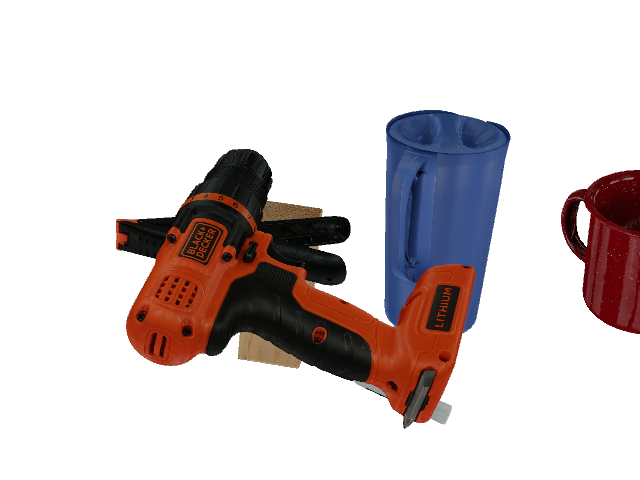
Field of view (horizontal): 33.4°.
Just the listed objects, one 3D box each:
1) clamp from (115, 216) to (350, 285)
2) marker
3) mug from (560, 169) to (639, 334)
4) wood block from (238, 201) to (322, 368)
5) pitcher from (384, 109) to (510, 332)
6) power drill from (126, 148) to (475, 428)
[{"bbox_3d":[-0.071,0.003,0.911,0.210,0.036,0.164,2,13,-4],"label":"clamp"},{"bbox_3d":[0.062,0.136,0.984,0.121,0.020,0.020,23,7,17],"label":"marker"},{"bbox_3d":[0.212,0.005,0.722,0.093,0.081,0.117,-28,40,-35],"label":"mug"},{"bbox_3d":[-0.057,0.059,1.477,0.090,0.206,0.090,8,21,5],"label":"wood block"},{"bbox_3d":[0.127,-0.012,1.189,0.149,0.243,0.145,-5,27,-14],"label":"pitcher"},{"bbox_3d":[-0.005,0.024,0.648,0.187,0.057,0.184,17,42,4],"label":"power drill"}]
